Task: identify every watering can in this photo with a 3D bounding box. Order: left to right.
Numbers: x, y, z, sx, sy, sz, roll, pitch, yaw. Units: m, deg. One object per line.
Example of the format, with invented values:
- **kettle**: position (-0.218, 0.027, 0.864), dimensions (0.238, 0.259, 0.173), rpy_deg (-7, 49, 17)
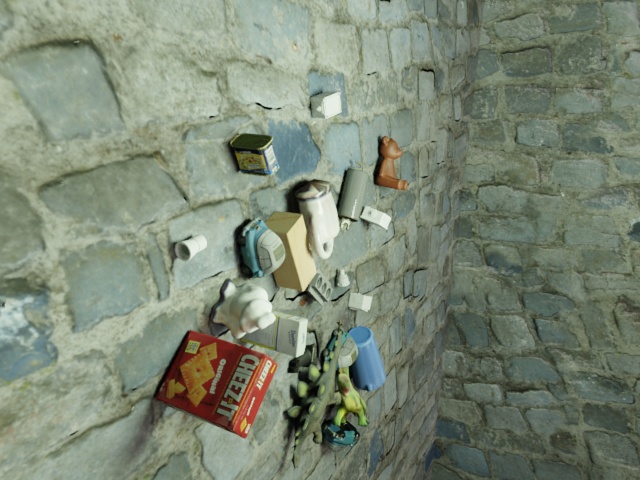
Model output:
- **watering can**: position (0.005, -0.078, 1.548), dimensions (0.353, 0.104, 0.221), rpy_deg (-67, 146, -69)

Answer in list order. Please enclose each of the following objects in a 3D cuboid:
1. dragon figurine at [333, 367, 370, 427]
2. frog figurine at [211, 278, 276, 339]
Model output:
- **dragon figurine**: position (0.113, 0.555, 1.905), dimensions (0.406, 0.122, 0.245), rpy_deg (55, 31, -76)
- **frog figurine**: position (-0.165, 0.172, 1.237), dimensions (0.140, 0.160, 0.120), rpy_deg (-57, 145, -38)
